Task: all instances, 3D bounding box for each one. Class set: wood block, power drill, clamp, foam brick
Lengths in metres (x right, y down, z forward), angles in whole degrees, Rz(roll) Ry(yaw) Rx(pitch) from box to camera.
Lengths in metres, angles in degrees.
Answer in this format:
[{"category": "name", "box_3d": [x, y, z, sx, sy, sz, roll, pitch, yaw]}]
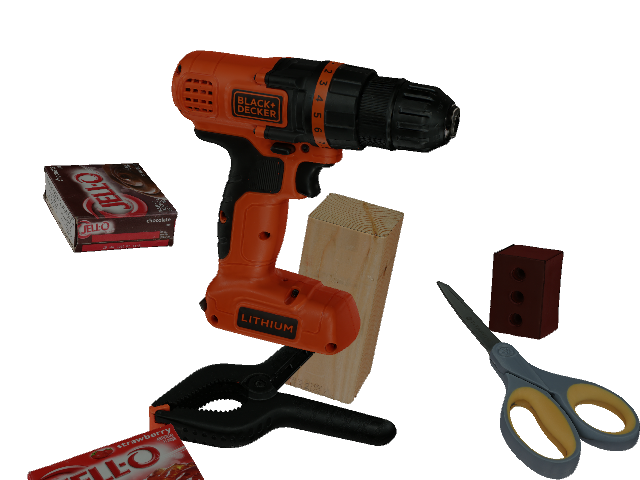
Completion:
[{"category": "wood block", "box_3d": [0.023, 0.065, 1.199, 0.090, 0.206, 0.090, 16, 23, 13]}, {"category": "power drill", "box_3d": [-0.007, -0.024, 0.683, 0.185, 0.188, 0.057, 12, 24, 21]}, {"category": "clamp", "box_3d": [-0.046, 0.145, 0.952, 0.209, 0.036, 0.165, -14, 37, -25]}, {"category": "foam brick", "box_3d": [0.193, 0.047, 1.000, 0.053, 0.078, 0.051, 8, 15, 30]}]

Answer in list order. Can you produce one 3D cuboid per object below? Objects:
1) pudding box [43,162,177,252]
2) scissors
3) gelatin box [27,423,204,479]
[{"category": "pudding box", "box_3d": [-0.188, -0.031, 0.942, 0.089, 0.039, 0.114, -3, 26, -28]}, {"category": "scissors", "box_3d": [0.145, 0.084, 0.717, 0.096, 0.016, 0.202, -1, 32, -7]}, {"category": "gelatin box", "box_3d": [-0.111, 0.144, 0.595, 0.089, 0.030, 0.073, -16, 28, -20]}]
